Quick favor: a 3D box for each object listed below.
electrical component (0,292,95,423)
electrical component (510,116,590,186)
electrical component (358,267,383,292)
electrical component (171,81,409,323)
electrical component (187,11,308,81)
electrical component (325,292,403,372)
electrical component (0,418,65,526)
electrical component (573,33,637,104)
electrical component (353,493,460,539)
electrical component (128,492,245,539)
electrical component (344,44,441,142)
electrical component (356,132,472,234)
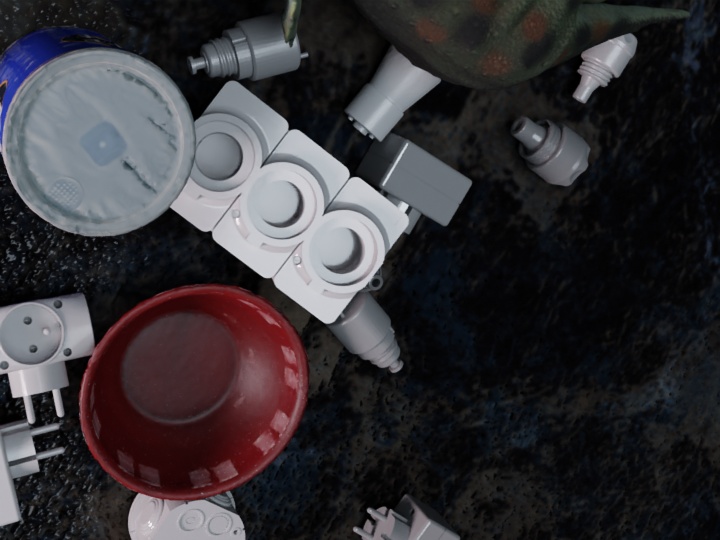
[{"bbox_3d":[-0.215,0.060,0.711,0.077,0.044,0.079,-11,90,-20],"label":"electrical component"},{"bbox_3d":[0.143,-0.095,0.824,0.062,0.043,0.043,31,93,-27],"label":"electrical component"},{"bbox_3d":[0.000,0.000,0.782,0.035,0.061,0.035,-7,110,-20],"label":"electrical component"},{"bbox_3d":[-0.054,-0.045,0.718,0.150,0.062,0.089,37,90,-10],"label":"electrical component"},{"bbox_3d":[-0.076,-0.145,0.713,0.078,0.040,0.040,-18,113,-17],"label":"electrical component"},{"bbox_3d":[0.007,0.048,0.813,0.040,0.040,0.078,-43,118,-6],"label":"electrical component"},{"bbox_3d":[-0.240,0.123,0.727,0.076,0.047,0.083,-13,112,-19],"label":"electrical component"},{"bbox_3d":[0.185,-0.157,0.827,0.035,0.035,0.061,29,96,-28],"label":"electrical component"},{"bbox_3d":[0.028,0.217,0.875,0.077,0.047,0.065,36,91,-29],"label":"electrical component"},{"bbox_3d":[-0.127,0.191,0.796,0.080,0.051,0.080,-8,110,-21],"label":"electrical component"},{"bbox_3d":[0.020,-0.124,0.763,0.044,0.044,0.065,39,94,-29],"label":"electrical component"},{"bbox_3d":[0.030,-0.051,0.786,0.066,0.047,0.076,29,94,-29],"label":"electrical component"}]
